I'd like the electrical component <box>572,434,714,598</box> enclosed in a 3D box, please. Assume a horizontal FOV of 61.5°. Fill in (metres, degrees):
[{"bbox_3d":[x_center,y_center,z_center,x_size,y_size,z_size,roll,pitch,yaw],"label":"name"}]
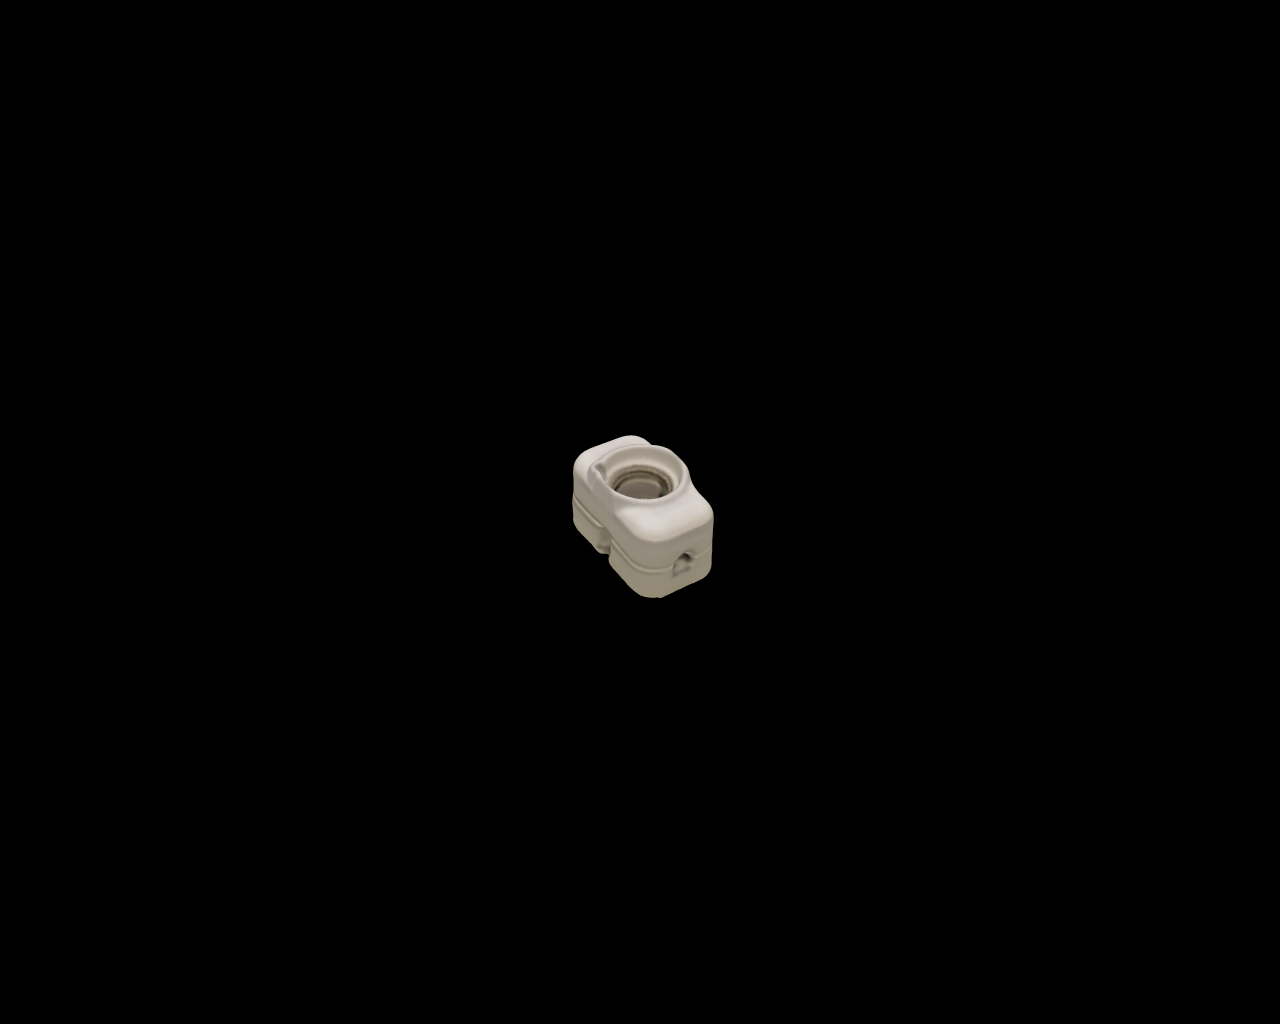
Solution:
[{"bbox_3d":[0.001,-0.003,0.650,0.054,0.059,0.095,-22,45,-23],"label":"electrical component"}]
